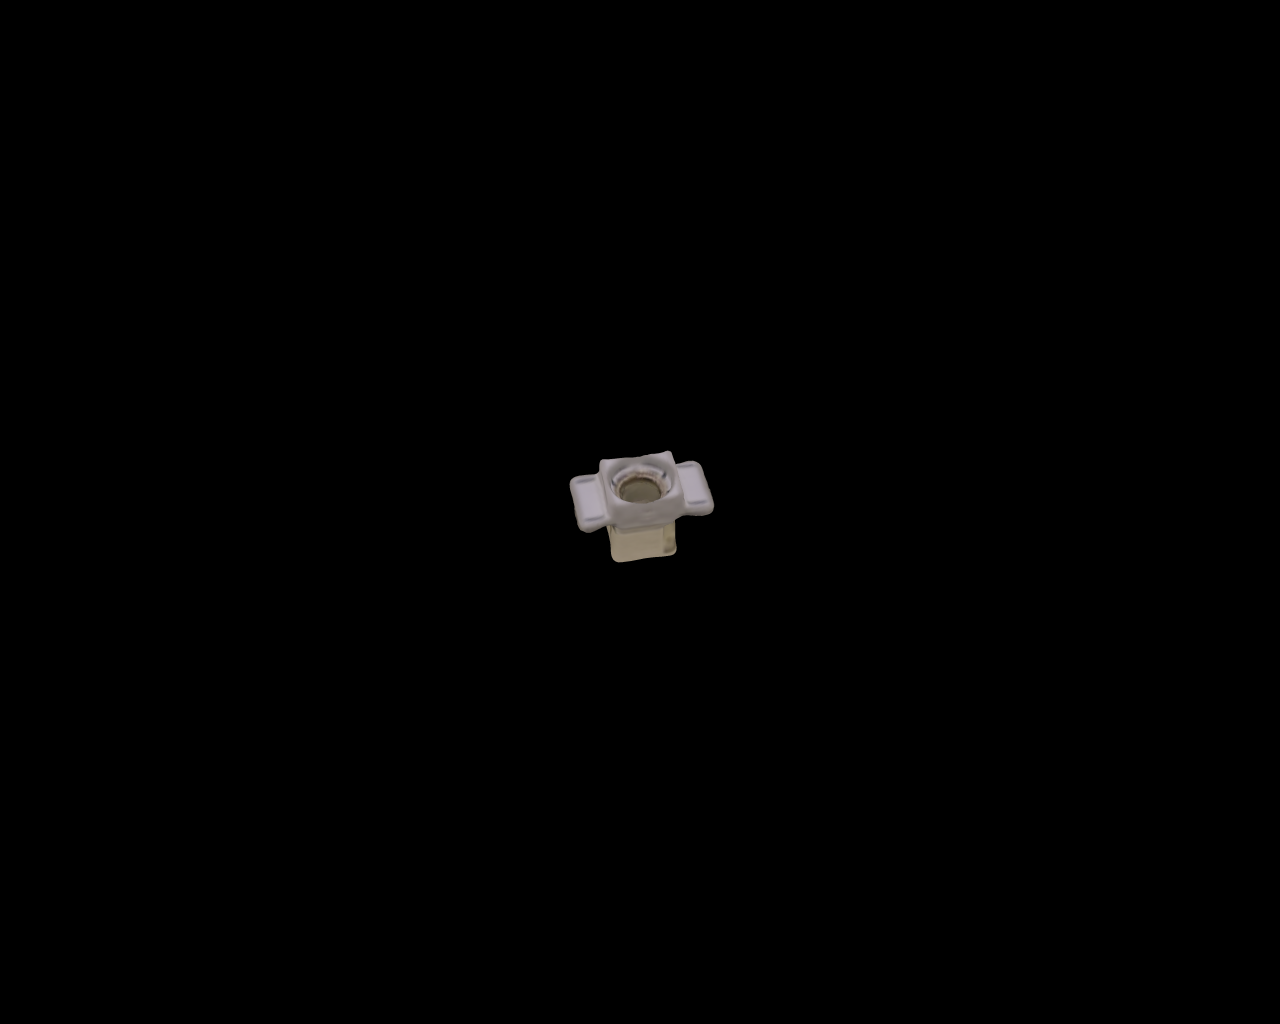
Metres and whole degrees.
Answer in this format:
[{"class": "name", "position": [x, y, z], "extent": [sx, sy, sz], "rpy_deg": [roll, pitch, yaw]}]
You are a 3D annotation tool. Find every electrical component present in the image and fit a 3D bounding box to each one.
[{"class": "electrical component", "position": [0.001, -0.003, 0.650], "extent": [0.081, 0.042, 0.063], "rpy_deg": [-7, -40, -6]}]
